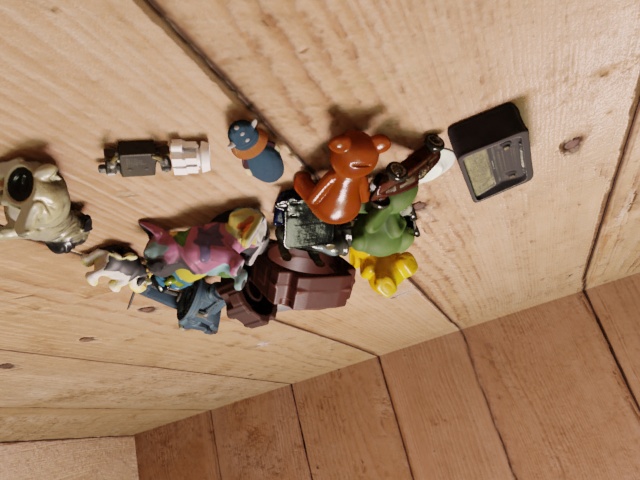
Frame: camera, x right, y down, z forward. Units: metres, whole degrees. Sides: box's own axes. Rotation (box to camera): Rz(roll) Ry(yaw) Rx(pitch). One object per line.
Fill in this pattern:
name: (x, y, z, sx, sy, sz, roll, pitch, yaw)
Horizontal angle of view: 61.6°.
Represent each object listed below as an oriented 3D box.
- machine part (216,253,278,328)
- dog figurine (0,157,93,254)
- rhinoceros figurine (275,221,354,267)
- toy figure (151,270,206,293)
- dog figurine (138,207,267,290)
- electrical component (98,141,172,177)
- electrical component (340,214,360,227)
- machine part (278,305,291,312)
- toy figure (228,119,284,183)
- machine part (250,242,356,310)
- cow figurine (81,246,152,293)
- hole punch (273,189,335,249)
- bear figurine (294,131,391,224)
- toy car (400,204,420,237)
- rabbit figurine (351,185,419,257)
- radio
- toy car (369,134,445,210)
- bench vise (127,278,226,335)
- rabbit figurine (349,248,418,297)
machine part: (-0.164, 0.115, 1.240, 0.056, 0.179, 0.179, -22, 156, 24)
dog figurine: (-0.408, -0.051, 0.833, 0.172, 0.121, 0.190, -20, 171, 20)
rhinoceros figurine: (-0.002, -0.003, 1.153, 0.190, 0.112, 0.073, 4, 130, -11)
toy figure: (-0.286, 0.055, 1.147, 0.180, 0.082, 0.089, -21, 157, 21)
dog figurine: (-0.232, -0.002, 1.036, 0.219, 0.191, 0.108, 20, 159, 5)
electrical component: (-0.276, -0.116, 0.803, 0.102, 0.045, 0.078, -4, 153, -25)
electrical component: (0.068, -0.042, 1.214, 0.094, 0.021, 0.063, -11, 157, -8)
machine part: (-0.098, 0.161, 1.510, 0.243, 0.079, 0.079, -6, 156, -18)
toy figure: (-0.104, -0.141, 0.836, 0.058, 0.064, 0.154, 17, 164, 26)
machine part: (-0.039, 0.078, 1.193, 0.201, 0.201, 0.087, -2, 112, -31)
cow figurine: (-0.398, 0.059, 1.110, 0.098, 0.068, 0.167, -27, 156, 14)
hole punch: (-0.031, -0.056, 1.065, 0.142, 0.092, 0.115, -4, 124, -18)
bear figurine: (0.035, -0.124, 0.924, 0.120, 0.132, 0.195, -8, 138, -19)
toy car: (0.189, -0.039, 1.255, 0.073, 0.056, 0.201, -24, 158, 5)
rabbit figurine: (0.125, -0.061, 1.080, 0.159, 0.121, 0.170, -9, 136, -41)
radio: (0.334, -0.161, 1.036, 0.131, 0.073, 0.229, -22, 157, 16)
toy car: (0.158, -0.118, 0.951, 0.202, 0.053, 0.089, -39, 167, -42)
bench vise: (-0.335, 0.143, 1.286, 0.240, 0.129, 0.224, 24, 150, -27)
rabbit figurine: (0.130, 0.036, 1.299, 0.122, 0.173, 0.162, -45, -165, -5)
